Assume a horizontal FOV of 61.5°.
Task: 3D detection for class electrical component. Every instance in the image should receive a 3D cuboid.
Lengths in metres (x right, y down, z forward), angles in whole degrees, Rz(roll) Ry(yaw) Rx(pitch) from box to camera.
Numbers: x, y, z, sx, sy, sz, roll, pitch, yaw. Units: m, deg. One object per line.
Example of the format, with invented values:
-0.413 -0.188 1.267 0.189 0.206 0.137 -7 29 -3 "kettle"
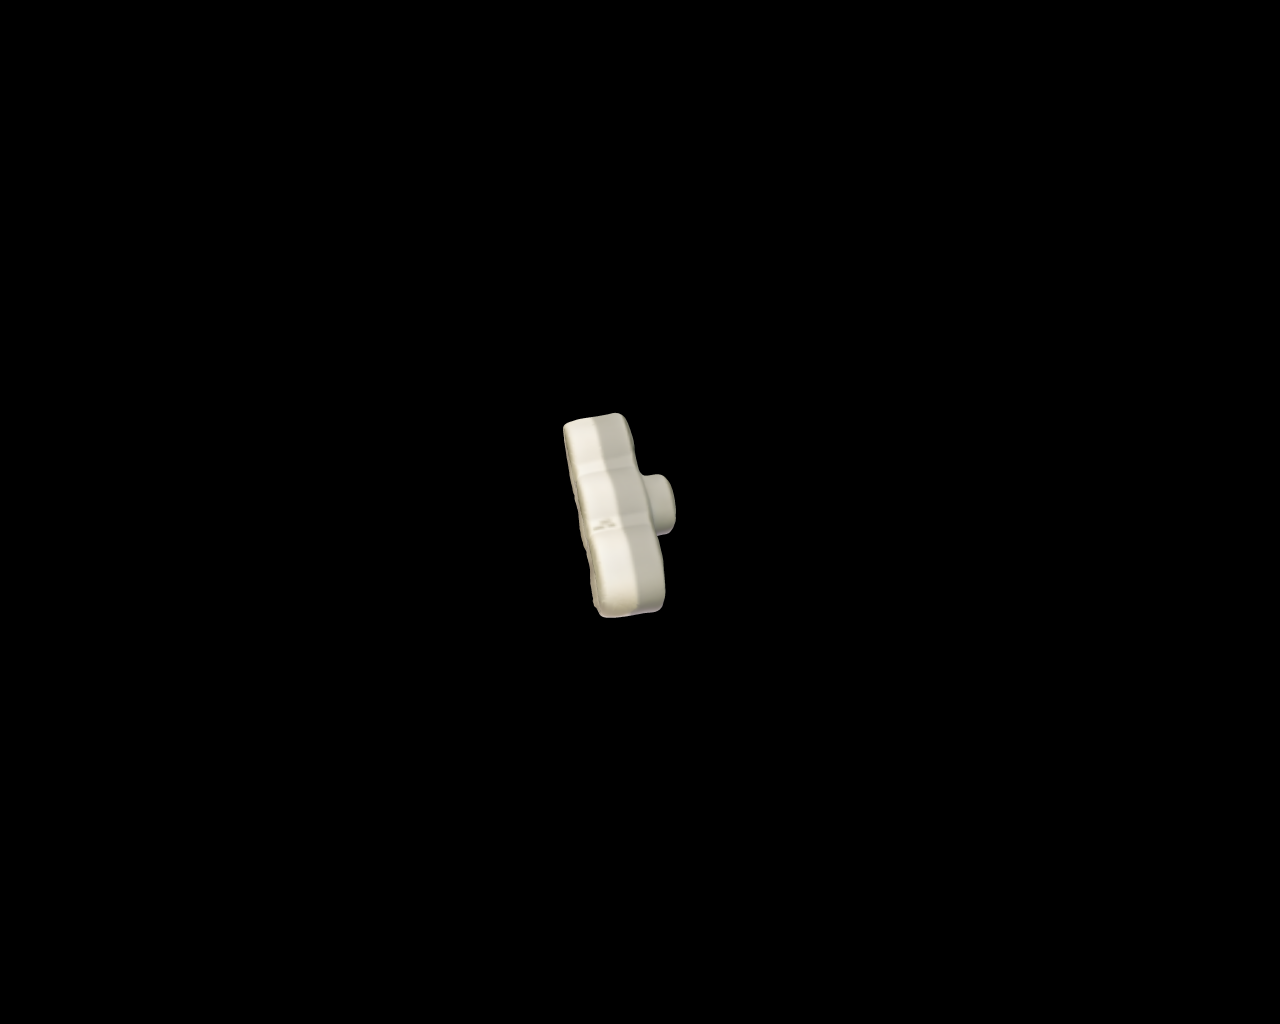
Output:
0.001 -0.003 0.650 0.074 0.138 0.052 -9 -36 -7 "electrical component"
